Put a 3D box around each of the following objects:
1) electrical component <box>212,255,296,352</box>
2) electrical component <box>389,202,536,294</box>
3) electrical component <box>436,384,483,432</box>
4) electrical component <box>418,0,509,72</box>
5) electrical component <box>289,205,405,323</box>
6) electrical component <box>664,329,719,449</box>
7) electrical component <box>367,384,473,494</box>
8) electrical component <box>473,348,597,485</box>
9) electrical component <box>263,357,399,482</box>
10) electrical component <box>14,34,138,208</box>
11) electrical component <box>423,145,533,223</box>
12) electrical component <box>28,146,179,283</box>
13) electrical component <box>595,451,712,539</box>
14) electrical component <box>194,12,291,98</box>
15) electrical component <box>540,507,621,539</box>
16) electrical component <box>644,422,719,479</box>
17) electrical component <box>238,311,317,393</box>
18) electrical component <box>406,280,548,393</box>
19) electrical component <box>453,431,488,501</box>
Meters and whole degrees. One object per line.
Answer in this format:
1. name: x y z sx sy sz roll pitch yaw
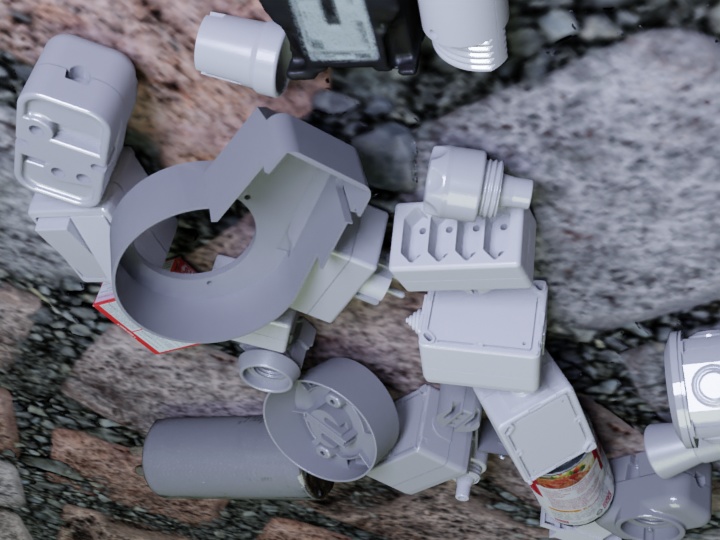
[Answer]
1. electrical component: -0.076 0.014 0.769 0.066 0.047 0.076 14 144 -2
2. electrical component: 0.071 -0.008 0.688 0.083 0.047 0.075 -2 157 22
3. electrical component: 0.080 0.098 0.839 0.040 0.046 0.040 9 146 6
4. electrical component: 0.050 -0.130 0.520 0.043 0.043 0.081 3 145 15
5. electrical component: 0.000 0.000 0.723 0.076 0.047 0.083 22 146 -13
6. electrical component: 0.238 0.079 0.730 0.051 0.080 0.080 -8 141 20
7. electrical component: 0.048 0.147 0.907 0.061 0.061 0.096 29 143 -22
8. electrical component: 0.127 0.101 0.804 0.062 0.061 0.096 -30 133 1
9. electrical component: -0.021 0.121 0.864 0.099 0.064 0.099 22 126 34
10. electrical component: -0.168 -0.090 0.637 0.054 0.059 0.095 19 146 -8
11. electrical component: 0.070 -0.049 0.632 0.062 0.043 0.043 9 146 4
12. electrical component: -0.169 -0.029 0.726 0.062 0.061 0.096 -1 144 20
13. electrical component: 0.246 0.192 0.908 0.054 0.059 0.095 34 141 -27
14. electrical component: -0.061 -0.117 0.581 0.046 0.040 0.040 15 147 8
15. electrical component: 0.208 0.221 0.978 0.081 0.042 0.063 20 144 -11
16. electrical component: 0.261 0.134 0.836 0.065 0.044 0.044 -24 132 35
17. electrical component: -0.066 0.060 0.825 0.048 0.055 0.066 -11 139 31
18. electrical component: 0.080 0.045 0.747 0.096 0.061 0.061 5 146 12
19. electrical component: 0.092 0.167 0.922 0.035 0.061 0.035 9 146 6
